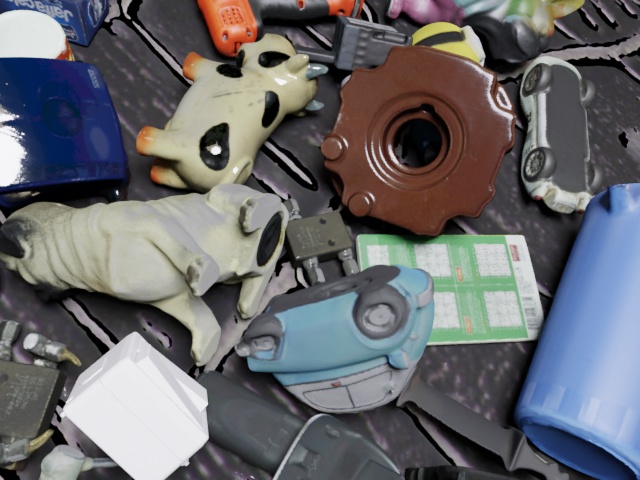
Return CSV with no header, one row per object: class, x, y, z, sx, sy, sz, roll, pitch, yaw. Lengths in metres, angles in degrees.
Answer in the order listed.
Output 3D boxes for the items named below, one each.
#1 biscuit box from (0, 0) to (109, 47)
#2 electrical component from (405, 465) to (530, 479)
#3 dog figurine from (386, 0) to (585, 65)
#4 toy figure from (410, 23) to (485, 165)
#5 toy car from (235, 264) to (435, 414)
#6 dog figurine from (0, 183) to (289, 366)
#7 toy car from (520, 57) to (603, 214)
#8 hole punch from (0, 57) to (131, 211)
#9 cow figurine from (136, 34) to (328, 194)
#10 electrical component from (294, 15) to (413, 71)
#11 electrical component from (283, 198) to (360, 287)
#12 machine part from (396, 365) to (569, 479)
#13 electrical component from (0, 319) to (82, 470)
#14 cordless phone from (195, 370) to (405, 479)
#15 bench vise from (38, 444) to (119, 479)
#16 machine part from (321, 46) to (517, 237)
biscuit box,-0.323,-0.264,0.539,0.203,0.059,0.063,16,62,-4
electrical component,0.138,0.206,0.390,0.134,0.115,0.058,14,66,-3
dog figurine,0.195,-0.303,0.643,0.219,0.108,0.191,15,61,-10
toy figure,0.132,-0.155,0.574,0.089,0.082,0.180,13,66,-8
toy car,0.021,0.085,0.427,0.162,0.109,0.102,-18,95,6
dog figurine,-0.140,-0.007,0.448,0.191,0.121,0.172,20,28,17
toy car,0.264,-0.119,0.599,0.073,0.056,0.202,15,65,-12
hole punch,-0.228,-0.091,0.450,0.116,0.092,0.142,-16,87,-19
cow figurine,-0.072,-0.126,0.516,0.127,0.085,0.195,20,61,4
electrical component,0.033,-0.212,0.582,0.119,0.047,0.075,10,28,-7
electrical component,-0.001,-0.002,0.506,0.063,0.021,0.094,-14,65,-18
machine part,0.127,0.153,0.440,0.139,0.084,0.039,30,88,12
electrical component,-0.223,0.113,0.396,0.078,0.045,0.102,18,63,-5
cordless phone,-0.043,0.185,0.394,0.184,0.088,0.146,25,63,13
bench vise,-0.178,0.243,0.297,0.224,0.128,0.240,22,78,15
machine part,0.090,-0.089,0.495,0.180,0.056,0.179,1,95,14
